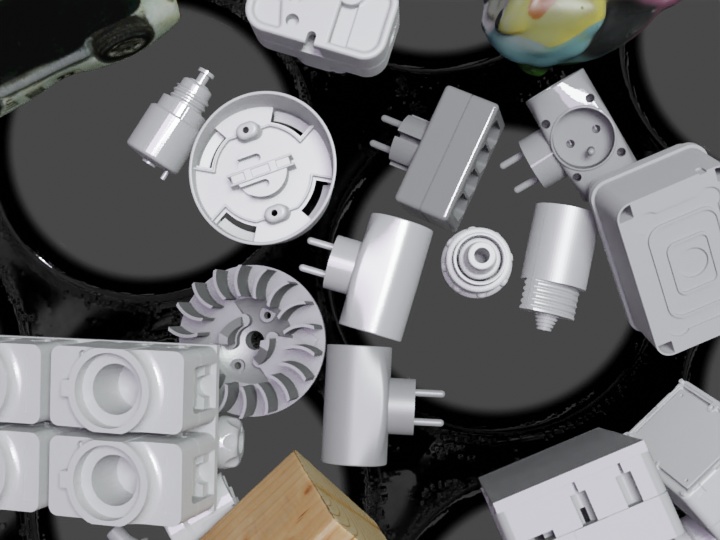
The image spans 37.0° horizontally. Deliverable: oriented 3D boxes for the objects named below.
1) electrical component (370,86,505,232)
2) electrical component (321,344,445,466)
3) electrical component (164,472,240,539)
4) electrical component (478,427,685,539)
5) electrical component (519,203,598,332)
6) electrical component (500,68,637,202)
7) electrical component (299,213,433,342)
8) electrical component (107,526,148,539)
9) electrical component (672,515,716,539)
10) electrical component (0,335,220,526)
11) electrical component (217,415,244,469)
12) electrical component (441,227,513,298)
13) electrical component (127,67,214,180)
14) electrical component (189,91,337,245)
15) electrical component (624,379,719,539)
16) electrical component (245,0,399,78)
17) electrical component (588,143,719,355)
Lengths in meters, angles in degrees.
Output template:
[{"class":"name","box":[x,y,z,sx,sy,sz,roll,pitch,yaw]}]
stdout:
[{"class":"electrical component","box":[0.044,-0.080,0.718,0.076,0.047,0.083,24,88,15]},{"class":"electrical component","box":[0.016,0.089,0.705,0.079,0.044,0.077,3,85,3]},{"class":"electrical component","box":[-0.104,0.160,0.709,0.046,0.040,0.040,-30,85,-6]},{"class":"electrical component","box":[0.127,0.143,0.643,0.089,0.150,0.061,-23,83,1]},{"class":"electrical component","box":[0.129,0.000,0.708,0.043,0.043,0.081,12,86,4]},{"class":"electrical component","box":[0.132,-0.080,0.712,0.079,0.044,0.077,-30,95,16]},{"class":"electrical component","box":[0.000,0.000,0.714,0.079,0.043,0.077,16,86,4]},{"class":"electrical component","box":[-0.143,0.194,0.710,0.035,0.035,0.061,-45,83,-1]},{"class":"electrical component","box":[0.216,0.178,0.691,0.078,0.040,0.040,-27,85,1]},{"class":"electrical component","box":[-0.188,0.098,0.681,0.186,0.060,0.105,1,90,17]},{"class":"electrical component","box":[-0.109,0.114,0.715,0.061,0.035,0.035,1,85,5]},{"class":"electrical component","box":[0.078,-0.007,0.701,0.048,0.062,0.048,0,86,3]},{"class":"electrical component","box":[-0.125,-0.101,0.729,0.040,0.040,0.078,32,87,5]},{"class":"electrical component","box":[-0.063,-0.064,0.711,0.099,0.064,0.099,0,85,3]},{"class":"electrical component","box":[0.215,0.119,0.677,0.062,0.096,0.061,-44,112,-1]},{"class":"electrical component","box":[-0.023,-0.168,0.720,0.095,0.059,0.053,17,86,4]},{"class":"electrical component","box":[0.198,-0.014,0.677,0.078,0.057,0.113,-23,113,1]}]
